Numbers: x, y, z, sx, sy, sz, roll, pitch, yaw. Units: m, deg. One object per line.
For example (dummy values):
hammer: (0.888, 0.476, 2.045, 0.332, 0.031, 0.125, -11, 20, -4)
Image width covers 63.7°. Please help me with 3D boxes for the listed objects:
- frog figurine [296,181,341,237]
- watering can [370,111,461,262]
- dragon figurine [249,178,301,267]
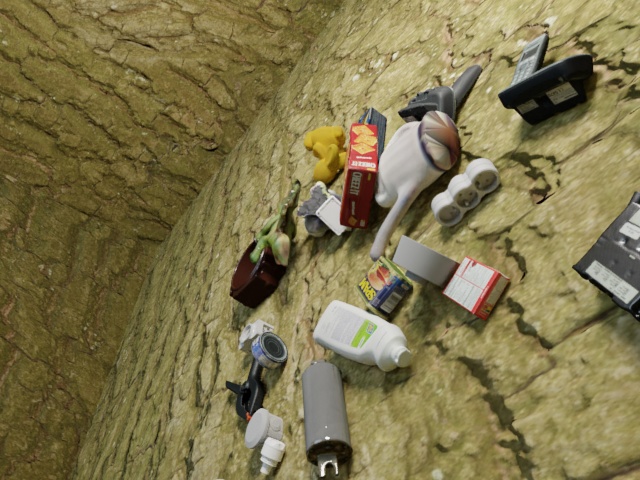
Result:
frog figurine: (0.004, -0.071, 1.403, 0.157, 0.123, 0.139, 78, -157, -69)
watering can: (0.187, -0.130, 1.068, 0.220, 0.103, 0.356, -38, 32, 46)
dragon figurine: (-0.094, -0.067, 1.455, 0.421, 0.122, 0.237, -84, 19, -46)
